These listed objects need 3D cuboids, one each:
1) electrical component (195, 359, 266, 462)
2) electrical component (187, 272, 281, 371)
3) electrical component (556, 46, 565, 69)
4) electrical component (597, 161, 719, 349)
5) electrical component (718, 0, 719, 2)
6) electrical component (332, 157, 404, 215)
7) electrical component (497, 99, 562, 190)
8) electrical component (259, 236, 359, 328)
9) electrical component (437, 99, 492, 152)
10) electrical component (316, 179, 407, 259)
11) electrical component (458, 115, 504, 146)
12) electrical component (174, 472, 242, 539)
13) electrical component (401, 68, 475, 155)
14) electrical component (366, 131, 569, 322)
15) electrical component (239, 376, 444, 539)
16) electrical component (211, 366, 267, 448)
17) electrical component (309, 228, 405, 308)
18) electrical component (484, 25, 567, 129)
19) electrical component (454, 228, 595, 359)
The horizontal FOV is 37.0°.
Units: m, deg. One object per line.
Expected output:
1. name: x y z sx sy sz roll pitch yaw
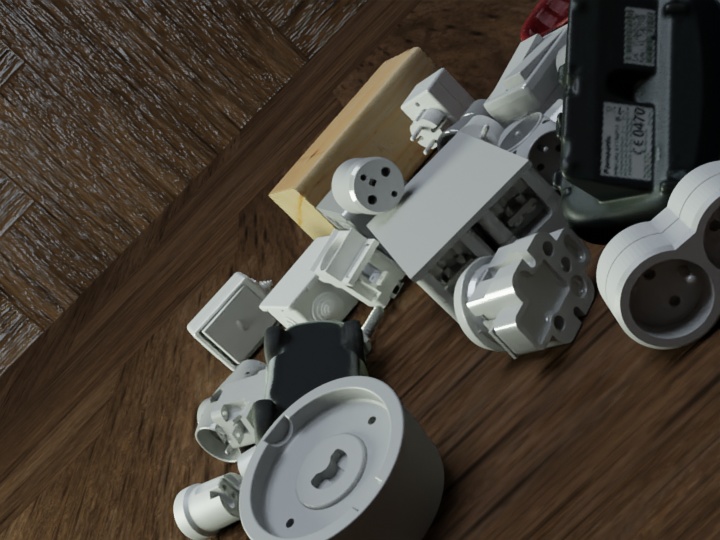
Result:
1. electrical component: -0.111 0.122 0.909 0.079 0.043 0.077 -23 27 45
2. electrical component: -0.120 0.048 1.096 0.096 0.062 0.061 -48 15 -7
3. electrical component: 0.186 -0.163 0.832 0.047 0.055 0.055 -33 19 51
4. electrical component: 0.173 -0.027 0.516 0.138 0.052 0.073 -43 15 13
5. electrical component: 0.243 -0.146 0.660 0.099 0.064 0.099 -42 1 1
6. electrical component: 0.006 -0.066 0.840 0.045 0.045 0.055 -49 16 -8
7. electrical component: 0.145 -0.099 0.792 0.079 0.044 0.077 -45 15 3
8. electrical component: -0.035 0.016 0.969 0.099 0.048 0.100 -50 16 -15
9. electrical component: 0.104 -0.126 0.984 0.044 0.044 0.065 -28 19 50
10. electrical component: 0.016 -0.050 0.950 0.057 0.078 0.113 -50 15 -5
11. electrical component: 0.093 -0.096 0.898 0.077 0.043 0.079 -51 -8 -19
12. electrical component: -0.106 0.171 0.784 0.046 0.040 0.040 -30 21 31
13. electrical component: 0.075 -0.146 1.062 0.047 0.066 0.076 -25 26 53
14. electrical component: 0.076 -0.032 0.774 0.105 0.060 0.186 -45 15 3
15. electrical component: -0.005 0.119 0.585 0.108 0.060 0.108 -28 35 22
16. electrical component: -0.077 0.106 0.835 0.064 0.042 0.081 -17 27 26
17. electrical component: 0.000 0.000 0.887 0.042 0.064 0.081 -58 17 -8
18. electrical component: 0.155 -0.158 0.885 0.096 0.061 0.062 -53 17 -23
19. electrical component: 0.091 0.016 0.617 0.057 0.058 0.078 -21 29 52
